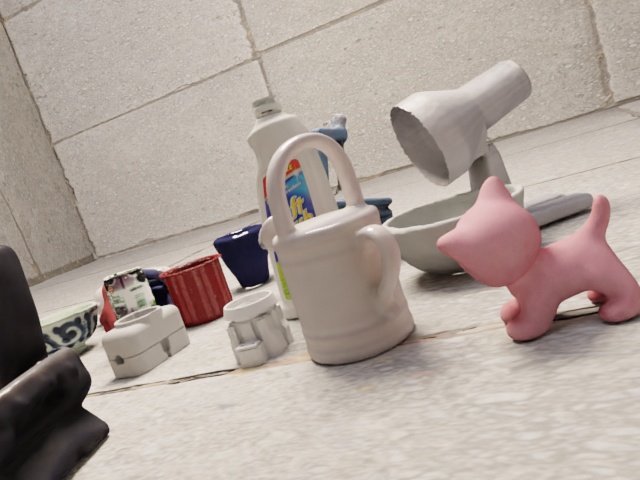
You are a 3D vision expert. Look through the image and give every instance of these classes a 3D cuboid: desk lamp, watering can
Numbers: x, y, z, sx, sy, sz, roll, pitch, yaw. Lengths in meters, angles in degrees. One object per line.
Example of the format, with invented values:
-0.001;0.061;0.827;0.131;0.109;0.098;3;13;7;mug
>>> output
0.214;-0.111;0.741;0.203;0.213;0.118;-19;8;-9;desk lamp
0.003;0.003;0.513;0.172;0.194;0.101;-12;10;36;watering can

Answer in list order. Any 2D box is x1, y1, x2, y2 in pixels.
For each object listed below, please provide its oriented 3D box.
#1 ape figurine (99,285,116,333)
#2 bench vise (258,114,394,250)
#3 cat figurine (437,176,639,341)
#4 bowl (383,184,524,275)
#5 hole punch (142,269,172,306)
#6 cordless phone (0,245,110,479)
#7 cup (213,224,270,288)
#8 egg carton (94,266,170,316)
-0.299;0.103;0.865;0.078;0.092;0.076;-18;8;3;ape figurine
0.011;-0.058;0.810;0.208;0.220;0.121;-24;10;-33;bench vise
0.156;0.007;0.423;0.127;0.118;0.067;-16;9;13;cat figurine
0.156;-0.005;0.652;0.167;0.075;0.167;-18;8;3;bowl
-0.284;0.086;0.950;0.108;0.091;0.101;-15;9;19;hole punch
-0.253;0.102;0.441;0.094;0.185;0.147;-17;8;4;cordless phone
-0.113;0.026;0.963;0.091;0.095;0.118;-10;12;44;cup
-0.337;0.099;1.056;0.151;0.069;0.107;-24;10;-36;egg carton
